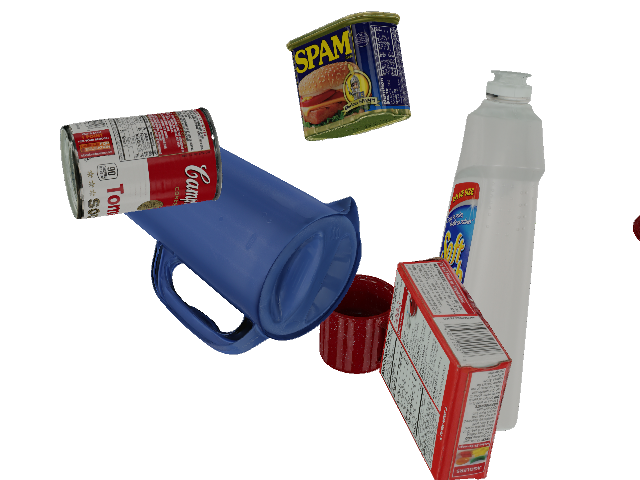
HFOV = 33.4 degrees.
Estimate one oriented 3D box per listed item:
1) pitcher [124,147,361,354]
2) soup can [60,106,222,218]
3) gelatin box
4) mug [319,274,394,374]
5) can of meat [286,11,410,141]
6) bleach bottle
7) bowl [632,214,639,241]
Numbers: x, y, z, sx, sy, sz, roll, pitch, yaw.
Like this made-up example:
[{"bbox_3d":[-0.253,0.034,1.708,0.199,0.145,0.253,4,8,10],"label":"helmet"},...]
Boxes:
[{"bbox_3d":[-0.094,-0.010,1.027,0.243,0.145,0.148,33,35,33],"label":"pitcher"},{"bbox_3d":[-0.128,-0.055,0.756,0.102,0.068,0.069,-9,3,-19],"label":"soup can"},{"bbox_3d":[0.060,0.062,0.528,0.030,0.073,0.089,-4,33,-15],"label":"gelatin box"},{"bbox_3d":[0.049,0.101,1.201,0.117,0.081,0.093,26,37,35],"label":"mug"},{"bbox_3d":[0.024,-0.133,0.884,0.057,0.084,0.102,-6,-4,-42],"label":"can of meat"},{"bbox_3d":[0.119,0.004,0.770,0.068,0.251,0.102,3,14,-9],"label":"bleach bottle"},{"bbox_3d":[0.417,0.015,1.149,0.162,0.055,0.162,-1,25,0],"label":"bowl"}]
